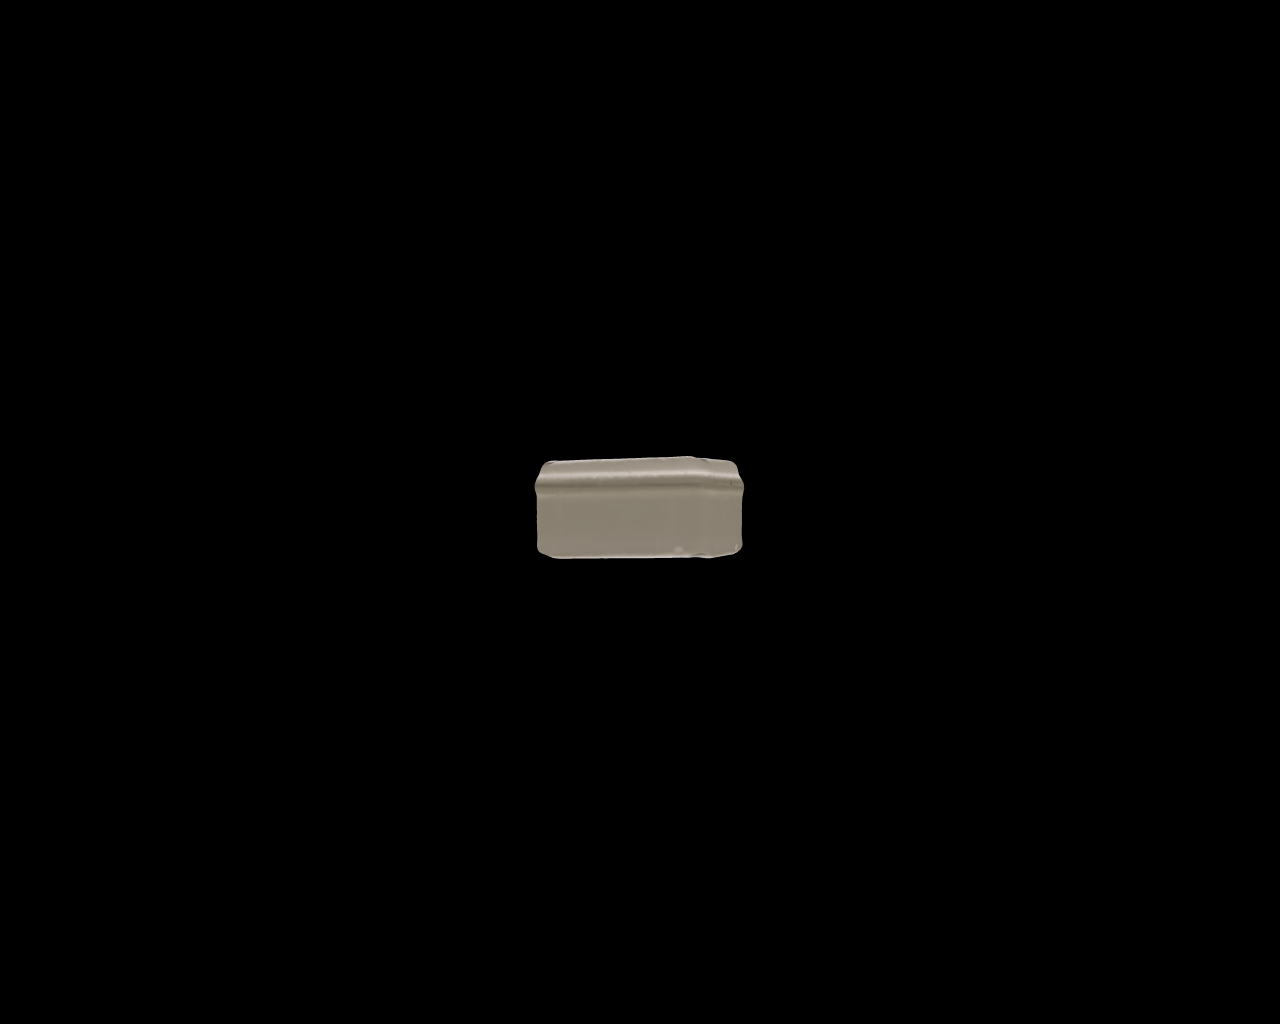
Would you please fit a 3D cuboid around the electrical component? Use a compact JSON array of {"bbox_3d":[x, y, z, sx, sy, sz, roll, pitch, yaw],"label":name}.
[{"bbox_3d":[0.001,-0.003,0.650,0.113,0.057,0.078,0,0,21],"label":"electrical component"}]
